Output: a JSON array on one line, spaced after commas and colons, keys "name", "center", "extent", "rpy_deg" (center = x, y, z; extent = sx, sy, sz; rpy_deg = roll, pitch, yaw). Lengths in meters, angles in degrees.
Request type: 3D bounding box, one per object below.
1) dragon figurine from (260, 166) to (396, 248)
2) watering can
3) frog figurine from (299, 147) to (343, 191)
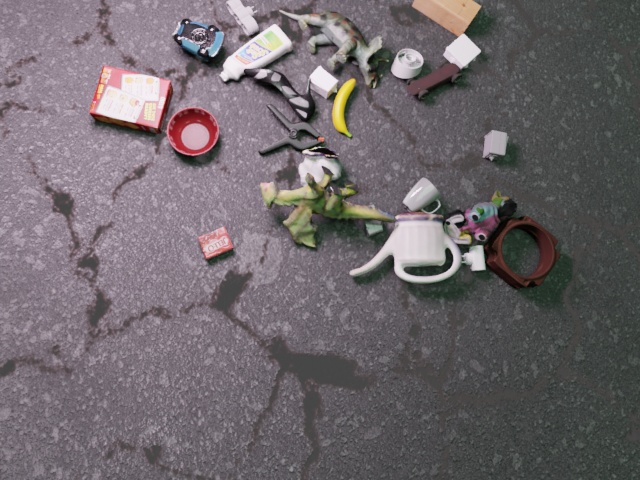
[{"name": "dragon figurine", "center": [0.005, -0.079, 1.579], "extent": [0.408, 0.239, 0.125], "rpy_deg": [31, 26, -12]}, {"name": "watering can", "center": [0.267, 0.022, 1.607], "extent": [0.348, 0.227, 0.103], "rpy_deg": [1, -12, 1]}, {"name": "frog figurine", "center": [0.000, -0.210, 1.638], "extent": [0.137, 0.156, 0.125], "rpy_deg": [3, 26, -7]}]
